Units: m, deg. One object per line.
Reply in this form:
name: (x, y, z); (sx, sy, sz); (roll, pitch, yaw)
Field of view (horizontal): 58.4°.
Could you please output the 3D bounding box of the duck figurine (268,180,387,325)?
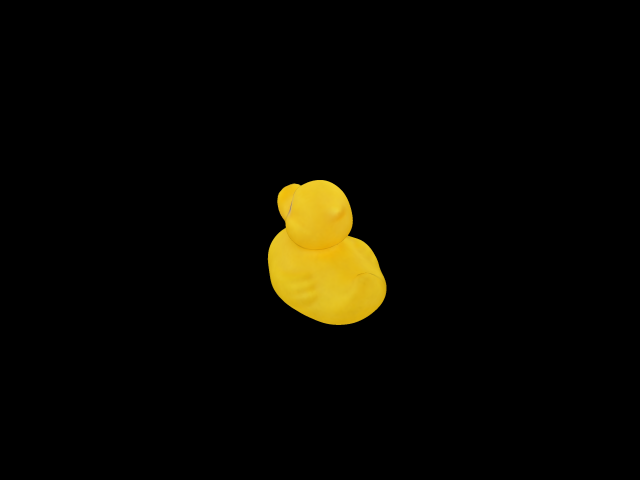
duck figurine: (0.004, 0.001, 0.400); (0.078, 0.086, 0.104); (-27, 49, -26)
